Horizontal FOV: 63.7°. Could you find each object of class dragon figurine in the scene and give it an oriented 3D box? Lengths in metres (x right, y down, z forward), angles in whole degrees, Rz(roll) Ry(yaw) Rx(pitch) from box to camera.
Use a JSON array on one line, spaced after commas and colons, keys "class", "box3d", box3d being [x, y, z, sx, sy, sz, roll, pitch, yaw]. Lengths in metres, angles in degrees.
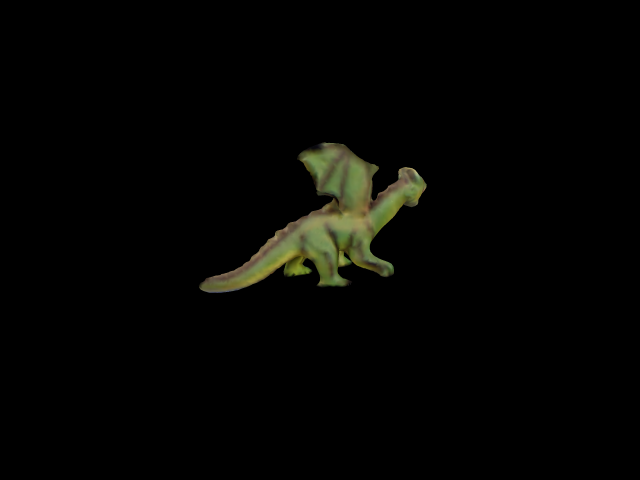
[{"class": "dragon figurine", "box3d": [0.003, -0.043, 0.850, 0.411, 0.239, 0.124, -8, 21, -20]}]
